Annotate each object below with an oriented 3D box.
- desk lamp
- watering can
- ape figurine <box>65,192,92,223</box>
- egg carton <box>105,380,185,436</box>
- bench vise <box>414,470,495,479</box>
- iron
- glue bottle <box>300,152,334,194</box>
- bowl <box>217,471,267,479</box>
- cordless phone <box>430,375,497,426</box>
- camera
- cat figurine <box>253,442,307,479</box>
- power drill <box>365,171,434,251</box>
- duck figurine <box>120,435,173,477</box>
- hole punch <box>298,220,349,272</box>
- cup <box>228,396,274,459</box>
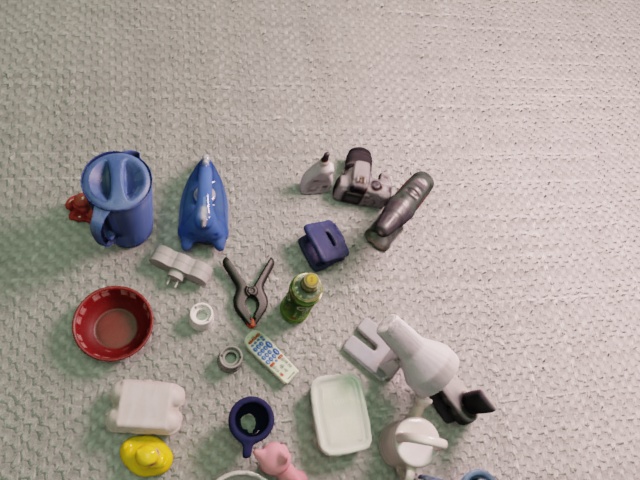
[{"bbox_3d":[0.172,0.244,1.235,0.203,0.213,0.118,38,65,5],"label":"desk lamp"},{"bbox_3d":[0.194,0.410,1.182,0.101,0.194,0.173,-4,69,-14],"label":"watering can"},{"bbox_3d":[-0.526,-0.078,1.277,0.076,0.092,0.078,-39,81,-24],"label":"ape figurine"},{"bbox_3d":[-0.351,0.337,1.157,0.150,0.069,0.107,6,67,-10],"label":"egg carton"},{"bbox_3d":[0.293,0.526,1.142,0.208,0.219,0.121,-1,68,-13],"label":"bench vise"},{"bbox_3d":[-0.267,-0.109,1.322,0.119,0.141,0.258,1,68,-12],"label":"iron"},{"bbox_3d":[0.001,-0.165,1.389,0.078,0.173,0.037,-5,69,-14],"label":"glue bottle"},{"bbox_3d":[-0.157,0.538,1.114,0.167,0.074,0.167,5,67,-11],"label":"bowl"},{"bbox_3d":[0.310,0.325,1.249,0.094,0.185,0.147,-36,79,-23],"label":"cordless phone"},{"bbox_3d":[0.114,-0.166,1.455,0.143,0.100,0.137,11,66,-8],"label":"camera"},{"bbox_3d":[-0.076,0.454,1.144,0.127,0.117,0.067,44,66,7],"label":"cat figurine"},{"bbox_3d":[0.179,-0.056,1.365,0.075,0.208,0.230,38,65,5],"label":"power drill"},{"bbox_3d":[-0.340,0.420,1.116,0.104,0.086,0.077,22,65,-3],"label":"duck figurine"},{"bbox_3d":[0.013,0.005,1.366,0.101,0.091,0.108,-24,75,-21],"label":"hole punch"},{"bbox_3d":[-0.145,0.386,1.170,0.092,0.095,0.118,8,66,-9],"label":"cup"}]
